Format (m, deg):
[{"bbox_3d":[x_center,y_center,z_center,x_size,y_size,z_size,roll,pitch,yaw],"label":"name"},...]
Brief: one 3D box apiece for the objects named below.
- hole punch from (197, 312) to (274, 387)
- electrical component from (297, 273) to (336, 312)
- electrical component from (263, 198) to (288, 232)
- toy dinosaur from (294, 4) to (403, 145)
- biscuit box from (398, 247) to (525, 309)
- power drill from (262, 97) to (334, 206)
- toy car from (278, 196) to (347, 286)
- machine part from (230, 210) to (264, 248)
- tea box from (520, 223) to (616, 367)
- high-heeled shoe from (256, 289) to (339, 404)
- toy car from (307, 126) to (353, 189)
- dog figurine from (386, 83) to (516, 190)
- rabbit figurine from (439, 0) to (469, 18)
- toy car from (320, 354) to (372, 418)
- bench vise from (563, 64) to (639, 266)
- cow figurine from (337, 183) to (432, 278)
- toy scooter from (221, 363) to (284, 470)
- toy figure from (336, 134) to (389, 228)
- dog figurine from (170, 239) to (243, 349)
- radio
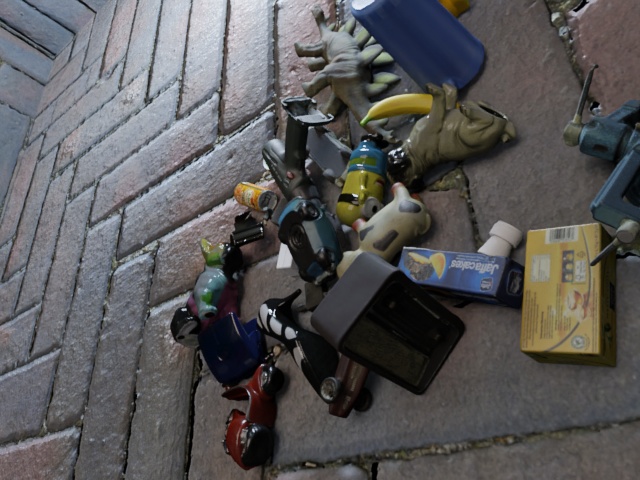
[{"bbox_3d":[-0.172,0.214,1.059,0.142,0.092,0.116,-34,52,20],"label":"hole punch"},{"bbox_3d":[-0.007,0.100,1.014,0.094,0.021,0.063,-31,49,28],"label":"electrical component"},{"bbox_3d":[-0.077,-0.053,1.149,0.102,0.045,0.078,27,89,47],"label":"electrical component"},{"bbox_3d":[0.063,-0.353,1.147,0.199,0.105,0.471,-29,61,23],"label":"toy dinosaur"},{"bbox_3d":[0.202,0.053,0.791,0.203,0.062,0.059,4,70,56],"label":"biscuit box"},{"bbox_3d":[-0.033,-0.163,1.067,0.232,0.086,0.207,52,148,36],"label":"power drill"},{"bbox_3d":[-0.002,-0.003,0.998,0.109,0.103,0.162,-47,65,46],"label":"toy car"},{"bbox_3d":[-0.164,-0.023,1.182,0.084,0.039,0.139,-25,24,-1],"label":"machine part"},{"bbox_3d":[0.321,0.071,0.690,0.098,0.068,0.169,-6,64,43],"label":"tea box"},{"bbox_3d":[-0.053,0.202,0.967,0.145,0.086,0.249,-46,45,31],"label":"high-heeled shoe"},{"bbox_3d":[0.020,-0.179,1.122,0.073,0.056,0.202,-53,46,15],"label":"toy car"},{"bbox_3d":[0.215,-0.149,0.914,0.172,0.121,0.190,41,123,31],"label":"dog figurine"},{"bbox_3d":[0.183,-0.490,1.060,0.162,0.173,0.122,-33,52,20],"label":"rabbit figurine"},{"bbox_3d":[0.064,0.181,0.852,0.053,0.089,0.202,2,68,47],"label":"toy car"},{"bbox_3d":[0.382,-0.082,0.643,0.224,0.128,0.240,33,57,23],"label":"bench vise"},{"bbox_3d":[0.108,0.010,0.917,0.195,0.085,0.127,-43,39,16],"label":"cow figurine"},{"bbox_3d":[-0.136,0.315,0.976,0.135,0.075,0.184,-10,58,39],"label":"toy scooter"},{"bbox_3d":[0.084,-0.107,1.006,0.089,0.082,0.180,-13,63,51],"label":"toy figure"},{"bbox_3d":[-0.242,0.105,1.175,0.191,0.108,0.219,-35,43,27],"label":"dog figurine"},{"bbox_3d":[0.104,0.119,0.752,0.131,0.229,0.073,-54,43,-1],"label":"radio"}]
